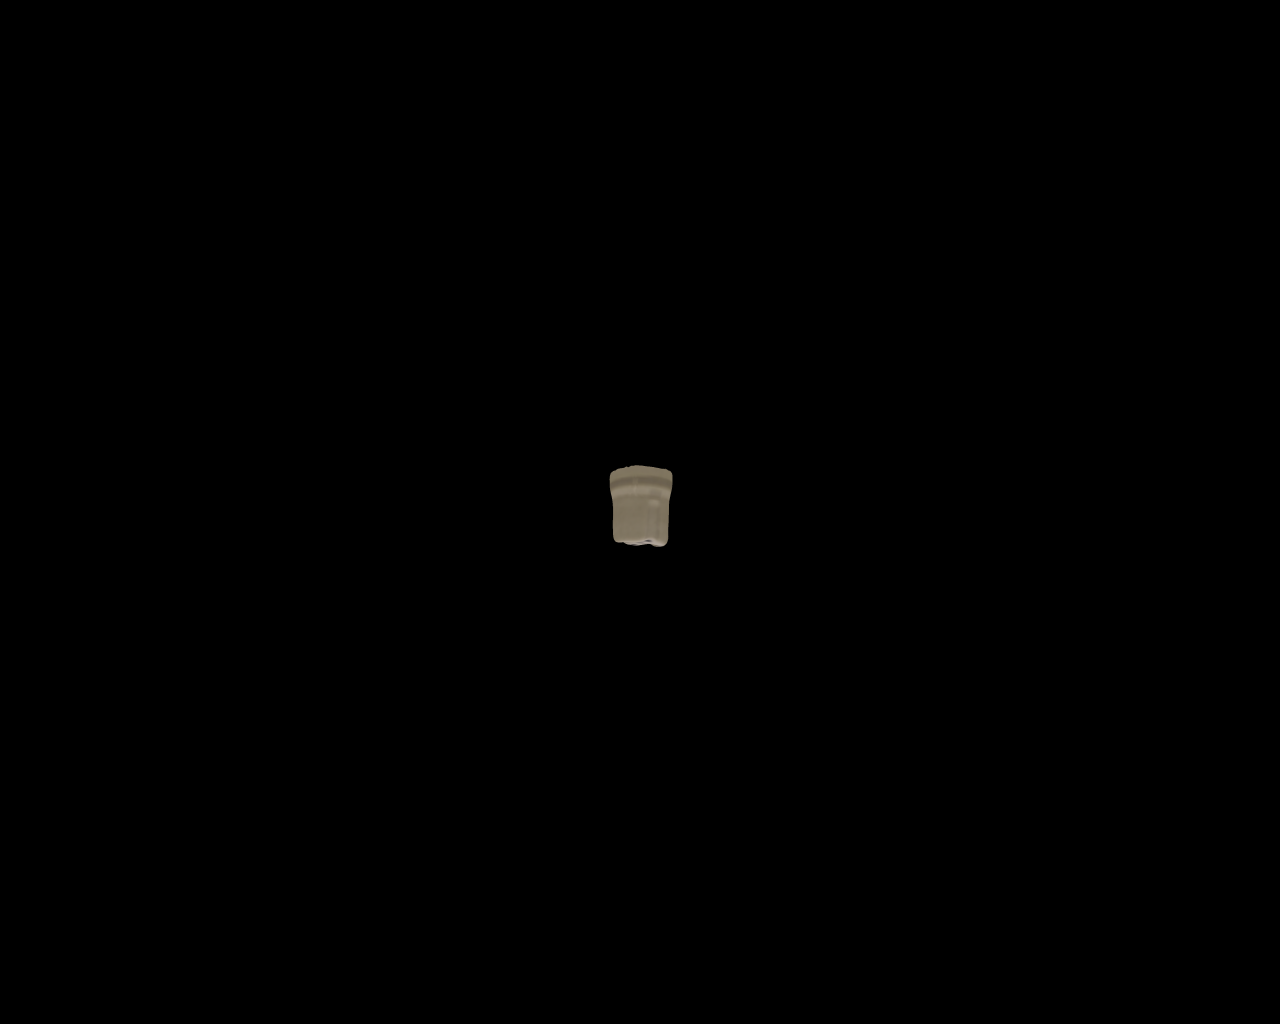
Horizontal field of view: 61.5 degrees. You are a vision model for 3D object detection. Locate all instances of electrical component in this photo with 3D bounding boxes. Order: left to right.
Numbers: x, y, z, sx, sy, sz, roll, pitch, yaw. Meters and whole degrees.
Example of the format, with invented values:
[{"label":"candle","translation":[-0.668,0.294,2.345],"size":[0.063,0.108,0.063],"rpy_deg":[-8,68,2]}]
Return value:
[{"label":"electrical component","translation":[0.001,-0.003,0.650],"size":[0.040,0.046,0.040],"rpy_deg":[0,-12,0]}]
